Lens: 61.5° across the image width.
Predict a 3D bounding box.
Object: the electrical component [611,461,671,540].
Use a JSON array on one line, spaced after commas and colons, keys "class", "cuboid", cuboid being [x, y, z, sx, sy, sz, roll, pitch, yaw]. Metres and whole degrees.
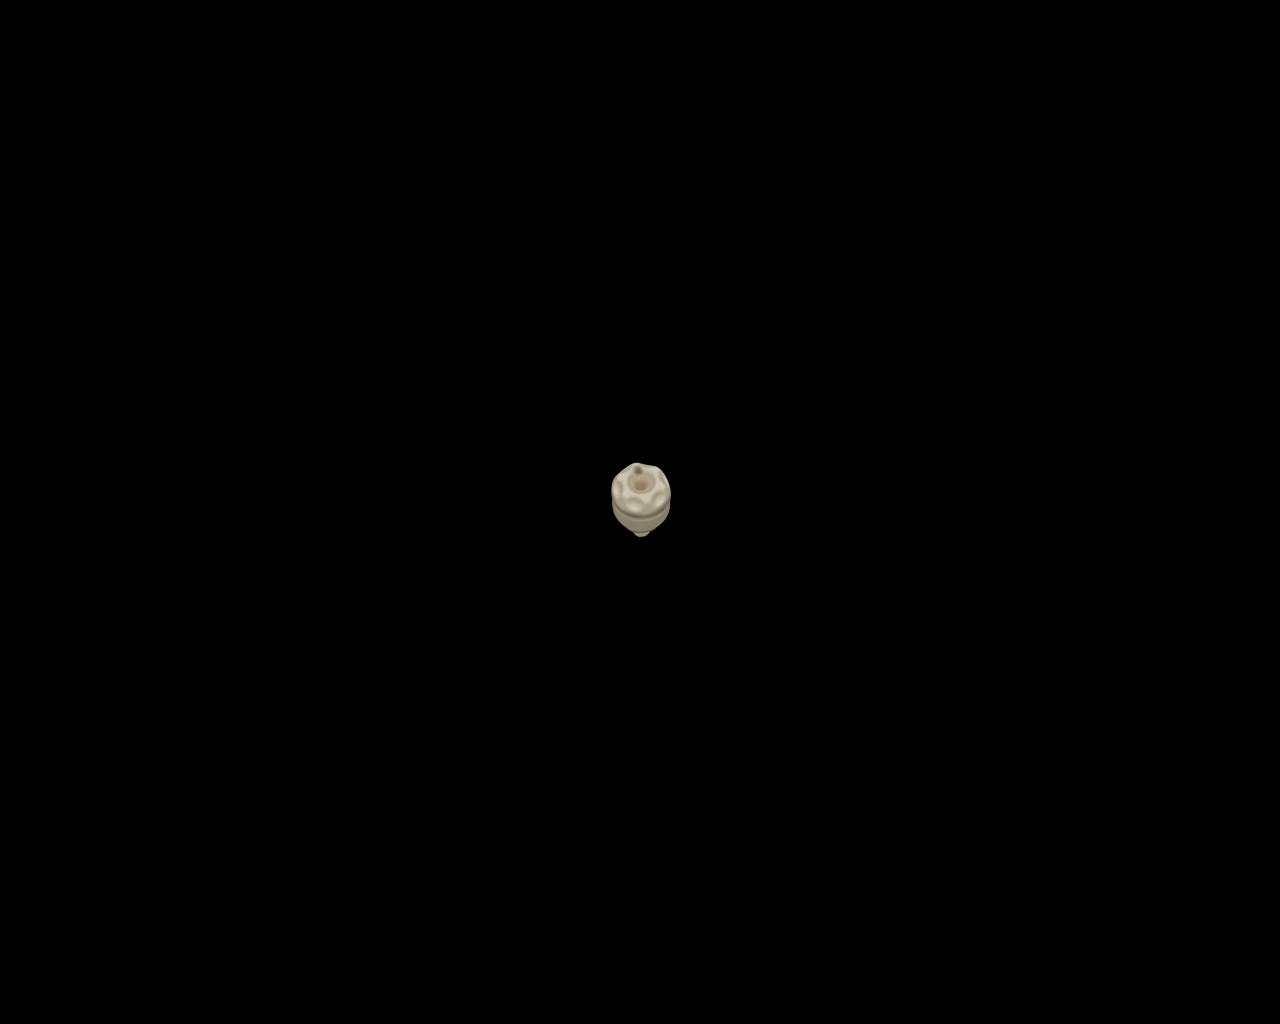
[{"class": "electrical component", "cuboid": [0.001, -0.003, 0.650, 0.035, 0.035, 0.061, 0, -30, 0]}]
